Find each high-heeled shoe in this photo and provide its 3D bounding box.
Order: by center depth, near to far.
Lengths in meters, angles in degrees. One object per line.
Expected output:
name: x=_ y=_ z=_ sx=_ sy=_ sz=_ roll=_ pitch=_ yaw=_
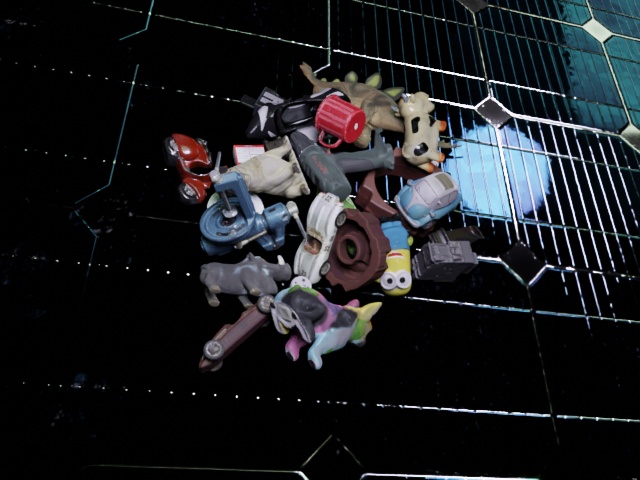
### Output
high-heeled shoe: x=-0.046 y=-0.285 z=1.251 sx=0.145 sy=0.086 sz=0.249 roll=22 pitch=52 yaw=36

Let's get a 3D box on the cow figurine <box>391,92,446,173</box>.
cow figurine: x=0.236 y=-0.272 z=1.300 sx=0.127 sy=0.085 sz=0.195 roll=16 pitch=66 yaw=-19

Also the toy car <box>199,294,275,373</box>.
toy car: x=-0.161 y=0.179 z=1.049 sx=0.053 sy=0.089 sz=0.202 roll=45 pitch=61 yaw=11

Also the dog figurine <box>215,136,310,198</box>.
dog figurine: x=-0.132 y=-0.129 z=1.220 sx=0.191 sy=0.172 sz=0.121 roll=-23 pitch=52 yaw=3

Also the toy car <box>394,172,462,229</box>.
toy car: x=0.259 y=-0.102 z=1.215 sx=0.162 sy=0.103 sz=0.109 roll=-23 pitch=71 yaw=-23

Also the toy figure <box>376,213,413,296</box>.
toy figure: x=0.169 y=0.035 z=1.202 sx=0.089 sy=0.082 sz=0.180 roll=19 pitch=64 yaw=-57

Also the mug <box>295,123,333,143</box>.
mug: x=-0.015 y=-0.281 z=1.356 sx=0.109 sy=0.081 sz=0.107 roll=20 pitch=68 yaw=-8

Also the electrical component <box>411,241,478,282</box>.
electrical component: x=0.289 y=0.050 z=1.230 sx=0.134 sy=0.115 sz=0.058 roll=1 pitch=64 yaw=-13

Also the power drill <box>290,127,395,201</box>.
power drill: x=0.056 y=-0.199 z=1.247 sx=0.207 sy=0.085 sz=0.232 roll=-13 pitch=52 yaw=-14

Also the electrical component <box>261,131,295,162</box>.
electrical component: x=-0.096 y=-0.229 z=1.318 sx=0.078 sy=0.045 sz=0.102 roll=-14 pitch=66 yaw=-24

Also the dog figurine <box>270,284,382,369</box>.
dog figurine: x=0.023 y=0.150 z=1.078 sx=0.219 sy=0.109 sz=0.191 roll=-27 pitch=105 yaw=-39

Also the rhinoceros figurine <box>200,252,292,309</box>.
rhinoceros figurine: x=-0.154 y=0.080 z=1.121 sx=0.190 sy=0.073 sz=0.112 roll=-2 pitch=52 yaw=-14

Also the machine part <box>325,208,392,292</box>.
machine part: x=0.071 y=0.020 z=1.156 sx=0.056 sy=0.179 sz=0.179 roll=-4 pitch=60 yaw=-48

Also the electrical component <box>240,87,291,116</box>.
electrical component: x=-0.142 y=-0.348 z=1.371 sx=0.119 sy=0.047 sz=0.075 roll=28 pitch=57 yaw=-1

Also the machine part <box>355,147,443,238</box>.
machine part: x=0.200 y=-0.112 z=1.313 sx=0.201 sy=0.087 sz=0.201 roll=26 pitch=58 yaw=1

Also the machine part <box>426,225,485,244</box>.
machine part: x=0.333 y=-0.003 z=1.317 sx=0.139 sy=0.039 sz=0.084 roll=-14 pitch=61 yaw=-20

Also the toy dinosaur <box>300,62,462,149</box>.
toy dinosaur: x=0.144 y=-0.340 z=1.406 sx=0.472 sy=0.105 sz=0.198 roll=38 pitch=58 yaw=11

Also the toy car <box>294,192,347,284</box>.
toy car: x=-0.002 y=-0.003 z=1.143 sx=0.074 sy=0.201 sz=0.056 roll=31 pitch=23 yaw=36

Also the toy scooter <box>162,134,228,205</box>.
toy scooter: x=-0.273 y=-0.167 z=1.218 sx=0.135 sy=0.075 sz=0.184 roll=-16 pitch=70 yaw=-22

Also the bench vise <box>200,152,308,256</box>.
bench vise: x=-0.156 y=-0.059 z=1.104 sx=0.224 sy=0.240 sz=0.129 roll=-14 pitch=49 yaw=2
